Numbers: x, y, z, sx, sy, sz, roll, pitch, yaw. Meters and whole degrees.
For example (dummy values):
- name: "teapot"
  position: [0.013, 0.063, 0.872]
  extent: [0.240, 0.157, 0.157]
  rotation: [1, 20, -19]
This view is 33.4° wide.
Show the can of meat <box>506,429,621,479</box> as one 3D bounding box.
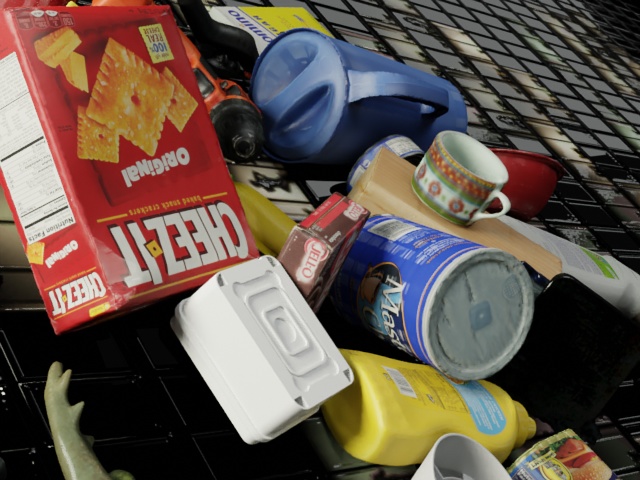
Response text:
- name: "can of meat"
  position: [0.194, 0.200, 0.828]
  extent: [0.101, 0.057, 0.084]
  rotation: [-5, 45, -51]

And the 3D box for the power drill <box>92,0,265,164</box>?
- name: "power drill"
  position: [-0.123, -0.155, 0.955]
  extent: [0.187, 0.057, 0.184]
  rotation: [50, 2, -22]

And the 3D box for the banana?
- name: "banana"
  position: [-0.016, 0.004, 0.928]
  extent: [0.198, 0.037, 0.069]
  rotation: [39, 28, 8]

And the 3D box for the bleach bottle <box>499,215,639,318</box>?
- name: "bleach bottle"
  position: [0.278, 0.044, 1.154]
  extent: [0.250, 0.068, 0.103]
  rotation: [16, 32, -34]

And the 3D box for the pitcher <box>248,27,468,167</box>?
- name: "pitcher"
  position: [0.057, -0.136, 1.120]
  extent: [0.242, 0.145, 0.149]
  rotation: [3, 38, -49]

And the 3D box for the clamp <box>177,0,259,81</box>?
- name: "clamp"
  position: [-0.117, -0.208, 1.081]
  extent: [0.171, 0.120, 0.039]
  rotation: [14, 74, -38]

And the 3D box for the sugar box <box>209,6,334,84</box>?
- name: "sugar box"
  position: [-0.051, -0.230, 1.246]
  extent: [0.093, 0.048, 0.175]
  rotation: [45, 29, 18]

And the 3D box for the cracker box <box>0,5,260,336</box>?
- name: "cracker box"
  position: [-0.143, -0.058, 0.757]
  extent: [0.163, 0.072, 0.214]
  rotation: [-17, 86, -55]

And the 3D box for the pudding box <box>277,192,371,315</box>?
- name: "pudding box"
  position: [-0.011, 0.027, 0.817]
  extent: [0.039, 0.114, 0.089]
  rotation: [34, 28, 8]

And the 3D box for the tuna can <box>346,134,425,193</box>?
- name: "tuna can"
  position: [0.068, -0.064, 1.072]
  extent: [0.085, 0.086, 0.034]
  rotation: [-5, 45, -50]

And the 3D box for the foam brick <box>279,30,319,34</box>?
- name: "foam brick"
  position: [-0.008, -0.192, 1.182]
  extent: [0.053, 0.051, 0.078]
  rotation: [4, -15, 34]

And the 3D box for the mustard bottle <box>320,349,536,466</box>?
- name: "mustard bottle"
  position: [0.094, 0.135, 0.819]
  extent: [0.191, 0.058, 0.096]
  rotation: [13, 24, -34]

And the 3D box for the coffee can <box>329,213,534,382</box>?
- name: "coffee can"
  position: [0.085, 0.042, 0.849]
  extent: [0.102, 0.103, 0.140]
  rotation: [14, 5, -33]

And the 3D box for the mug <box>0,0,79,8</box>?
- name: "mug"
  position: [-0.274, -0.229, 0.968]
  extent: [0.117, 0.082, 0.093]
  rotation: [29, 29, -9]

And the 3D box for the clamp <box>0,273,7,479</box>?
- name: "clamp"
  position: [-0.264, 0.062, 0.574]
  extent: [0.209, 0.036, 0.165]
  rotation: [11, 36, -34]

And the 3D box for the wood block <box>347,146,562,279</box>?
- name: "wood block"
  position: [0.116, 0.015, 0.997]
  extent: [0.206, 0.090, 0.090]
  rotation: [32, 29, -5]

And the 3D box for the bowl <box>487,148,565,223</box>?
- name: "bowl"
  position: [0.180, -0.049, 1.145]
  extent: [0.161, 0.162, 0.055]
  rotation: [13, 74, -34]
